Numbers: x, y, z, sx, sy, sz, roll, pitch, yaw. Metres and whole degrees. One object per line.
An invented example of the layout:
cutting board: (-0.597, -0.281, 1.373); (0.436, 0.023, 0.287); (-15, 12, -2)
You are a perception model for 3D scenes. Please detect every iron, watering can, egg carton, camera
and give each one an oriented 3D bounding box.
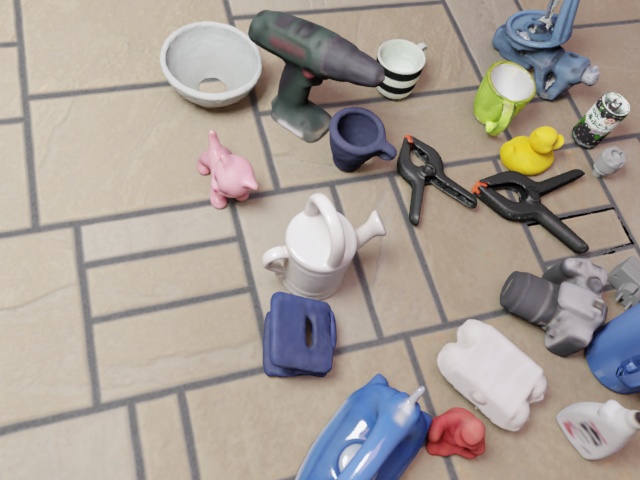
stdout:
iron: (0.043, 0.281, 0.696); (0.118, 0.141, 0.259); (38, 64, 10)
watering can: (0.006, 0.001, 0.797); (0.173, 0.194, 0.101); (-37, 75, -24)
egg carton: (0.244, 0.192, 0.816); (0.150, 0.069, 0.107); (40, 64, 10)
camera: (0.356, 0.083, 0.872); (0.137, 0.101, 0.143); (24, 62, 2)

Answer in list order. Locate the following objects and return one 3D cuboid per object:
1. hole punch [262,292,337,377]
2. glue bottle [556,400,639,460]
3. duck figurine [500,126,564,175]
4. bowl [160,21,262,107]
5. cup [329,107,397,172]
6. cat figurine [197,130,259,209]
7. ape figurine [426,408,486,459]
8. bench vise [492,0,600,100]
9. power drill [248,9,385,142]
hole punch: (-0.026, 0.129, 0.786); (0.101, 0.091, 0.108); (3, 64, -9)
glue bottle: (0.385, 0.245, 0.757); (0.037, 0.173, 0.078); (-30, 72, -22)
duck figurine: (0.376, -0.165, 1.006); (0.105, 0.086, 0.077); (-3, 65, -11)
bowl: (-0.183, -0.283, 0.970); (0.167, 0.074, 0.167); (4, 64, -8)
cup: (0.065, -0.149, 0.937); (0.117, 0.095, 0.092); (30, 63, 5)
cat figurine: (-0.141, -0.108, 0.867); (0.067, 0.117, 0.127); (-21, 69, -19)
ape figurine: (0.189, 0.257, 0.761); (0.077, 0.092, 0.076); (39, 64, 10)
bench vise: (0.441, -0.384, 1.049); (0.207, 0.219, 0.122); (31, 63, 6)
power drill: (-0.013, -0.256, 0.911); (0.229, 0.208, 0.076); (34, 63, 7)
